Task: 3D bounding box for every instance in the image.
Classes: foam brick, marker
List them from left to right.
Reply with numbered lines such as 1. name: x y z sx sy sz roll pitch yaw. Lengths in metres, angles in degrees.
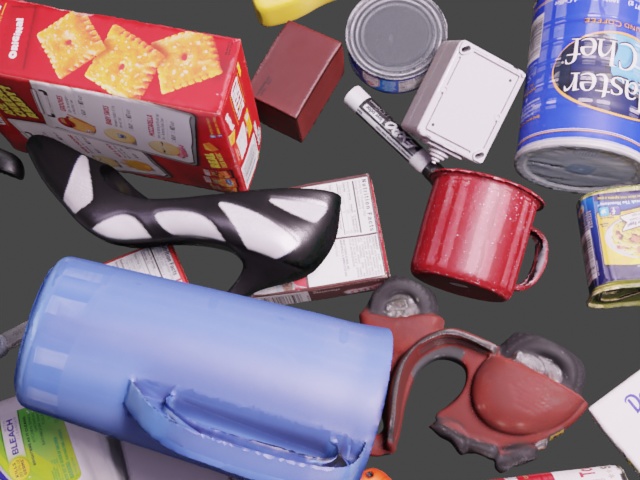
1. foam brick: -0.021 -0.134 0.897 0.053 0.051 0.078 28 78 13
2. marker: 0.068 -0.083 0.891 0.020 0.020 0.121 -43 75 -8

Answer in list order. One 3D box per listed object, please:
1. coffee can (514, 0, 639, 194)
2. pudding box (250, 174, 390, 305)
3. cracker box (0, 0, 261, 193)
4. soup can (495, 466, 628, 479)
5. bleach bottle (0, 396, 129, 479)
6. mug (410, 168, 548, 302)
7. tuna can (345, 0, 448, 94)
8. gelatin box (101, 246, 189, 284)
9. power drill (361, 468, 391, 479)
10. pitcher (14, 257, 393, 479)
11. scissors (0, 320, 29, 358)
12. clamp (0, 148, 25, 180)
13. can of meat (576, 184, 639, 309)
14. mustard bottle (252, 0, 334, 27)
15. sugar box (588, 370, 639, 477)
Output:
1. coffee can: 0.213 -0.119 0.845 0.103 0.103 0.140 8 74 7
2. pudding box: -0.006 0.001 0.863 0.113 0.039 0.090 -9 72 1
3. cracker box: -0.160 -0.112 0.844 0.214 0.164 0.072 12 72 8
4. soup can: 0.171 0.203 0.772 0.102 0.068 0.068 -8 73 2
5. bleach bottle: -0.275 0.190 0.820 0.251 0.068 0.102 -21 73 1
6. mug: 0.128 0.003 0.832 0.117 0.093 0.081 22 79 -27
7. tuna can: 0.065 -0.169 0.908 0.086 0.034 0.086 -1 74 5
8. gelatin box: -0.148 0.049 0.863 0.089 0.030 0.073 -23 72 -9
9. power drill: 0.038 0.288 0.766 0.187 0.057 0.184 -42 71 -10
10. pitcher: -0.078 0.097 0.727 0.242 0.149 0.145 16 63 -5
11. scissors: -0.284 0.080 0.876 0.201 0.016 0.096 -42 70 -13
12. clamp: -0.369 -0.083 0.920 0.164 0.036 0.210 -39 72 0
13. can of meat: 0.254 0.004 0.830 0.102 0.057 0.084 -5 71 3
14. mustard bottle: 0.027 -0.254 0.924 0.191 0.058 0.096 -16 67 0
15. sugar box: 0.285 0.166 0.763 0.093 0.048 0.176 -37 59 3
